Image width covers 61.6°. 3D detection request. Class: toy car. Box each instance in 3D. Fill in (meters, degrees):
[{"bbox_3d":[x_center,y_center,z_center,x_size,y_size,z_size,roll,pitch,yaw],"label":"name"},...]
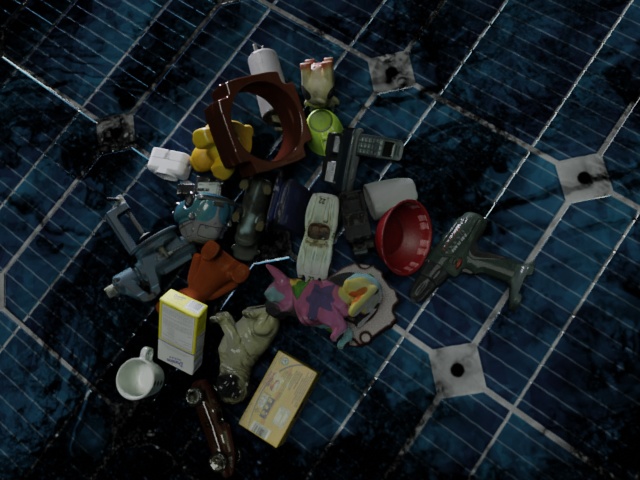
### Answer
[{"bbox_3d":[-0.262,-0.041,1.176,0.162,0.109,0.103,-16,67,46],"label":"toy car"},{"bbox_3d":[-0.213,0.381,1.103,0.053,0.089,0.202,-28,72,5],"label":"toy car"},{"bbox_3d":[-0.002,-0.004,1.179,0.074,0.056,0.201,10,86,10],"label":"toy car"}]

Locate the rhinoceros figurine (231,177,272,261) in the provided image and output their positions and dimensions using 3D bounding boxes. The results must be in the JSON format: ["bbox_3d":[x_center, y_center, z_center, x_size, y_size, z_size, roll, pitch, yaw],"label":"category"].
[{"bbox_3d":[-0.155,-0.048,1.192,0.073,0.112,0.190,11,91,-5],"label":"rhinoceros figurine"}]

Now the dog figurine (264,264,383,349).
[{"bbox_3d":[-0.007,0.104,1.083,0.219,0.108,0.191,37,84,21],"label":"dog figurine"}]

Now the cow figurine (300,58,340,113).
[{"bbox_3d":[0.001,-0.345,1.218,0.086,0.195,0.127,-1,110,3],"label":"cow figurine"}]

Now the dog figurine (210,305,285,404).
[{"bbox_3d":[-0.142,0.238,1.137,0.172,0.121,0.190,-12,88,9],"label":"dog figurine"}]

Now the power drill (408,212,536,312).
[{"bbox_3d":[0.322,0.070,1.116,0.207,0.086,0.232,26,78,22],"label":"power drill"}]

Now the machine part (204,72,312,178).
[{"bbox_3d":[-0.131,-0.245,1.154,0.201,0.087,0.200,-26,101,-35],"label":"machine part"}]

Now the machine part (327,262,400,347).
[{"bbox_3d":[0.081,0.135,1.141,0.179,0.056,0.179,-2,74,8],"label":"machine part"}]

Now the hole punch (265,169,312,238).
[{"bbox_3d":[-0.067,-0.070,1.190,0.092,0.115,0.142,15,79,4],"label":"hole punch"}]

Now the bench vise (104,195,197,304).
[{"bbox_3d":[-0.408,0.016,1.202,0.224,0.129,0.240,-33,91,-9],"label":"bench vise"}]

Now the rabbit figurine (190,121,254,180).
[{"bbox_3d":[-0.238,-0.215,1.239,0.121,0.173,0.162,46,53,-19],"label":"rabbit figurine"}]

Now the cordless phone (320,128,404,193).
[{"bbox_3d":[0.103,-0.170,1.193,0.089,0.184,0.146,26,110,54],"label":"cordless phone"}]

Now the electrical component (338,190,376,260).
[{"bbox_3d":[0.081,-0.028,1.153,0.058,0.114,0.134,-12,73,7],"label":"electrical component"}]

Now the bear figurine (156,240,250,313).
[{"bbox_3d":[-0.258,0.106,1.164,0.120,0.132,0.196,42,78,-10],"label":"bear figurine"}]

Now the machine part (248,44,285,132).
[{"bbox_3d":[-0.119,-0.367,1.290,0.079,0.079,0.243,-17,74,4],"label":"machine part"}]

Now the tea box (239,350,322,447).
[{"bbox_3d":[-0.081,0.325,1.109,0.098,0.068,0.169,29,80,14],"label":"tea box"}]

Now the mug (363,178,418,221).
[{"bbox_3d":[0.161,-0.086,1.178,0.107,0.081,0.109,-20,98,-1],"label":"mug"}]

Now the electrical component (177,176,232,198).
[{"bbox_3d":[-0.272,-0.109,1.261,0.119,0.047,0.075,-3,74,8],"label":"electrical component"}]
